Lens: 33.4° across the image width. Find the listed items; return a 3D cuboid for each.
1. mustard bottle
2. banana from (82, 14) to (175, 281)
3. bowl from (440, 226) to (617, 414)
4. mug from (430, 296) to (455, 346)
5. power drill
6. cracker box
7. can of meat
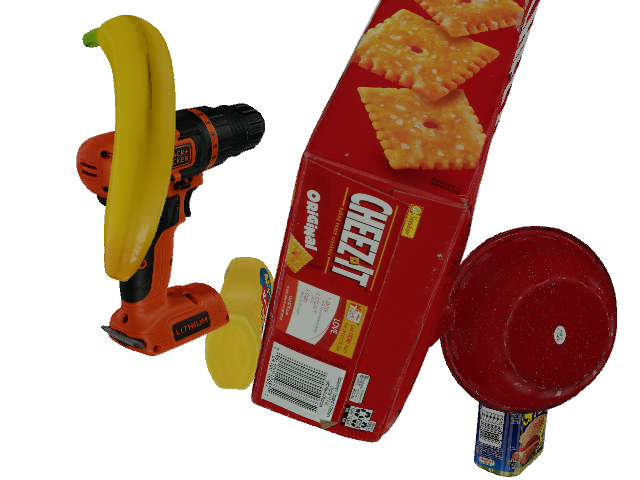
[{"bbox_3d":[-0.085,0.073,1.176,0.058,0.096,0.191,1,28,3],"label":"mustard bottle"},{"bbox_3d":[-0.112,-0.072,0.646,0.037,0.198,0.070,11,-39,-29],"label":"banana"},{"bbox_3d":[0.182,0.071,0.872,0.162,0.162,0.055,0,8,-14],"label":"bowl"},{"bbox_3d":[0.028,0.044,0.721,0.117,0.081,0.093,-34,-25,2],"label":"mug"},{"bbox_3d":[-0.114,-0.014,0.869,0.057,0.188,0.184,17,26,38],"label":"power drill"},{"bbox_3d":[0.043,-0.037,0.502,0.072,0.164,0.213,20,47,6],"label":"cracker box"},{"bbox_3d":[0.203,0.191,1.126,0.058,0.084,0.101,12,16,31],"label":"can of meat"}]
